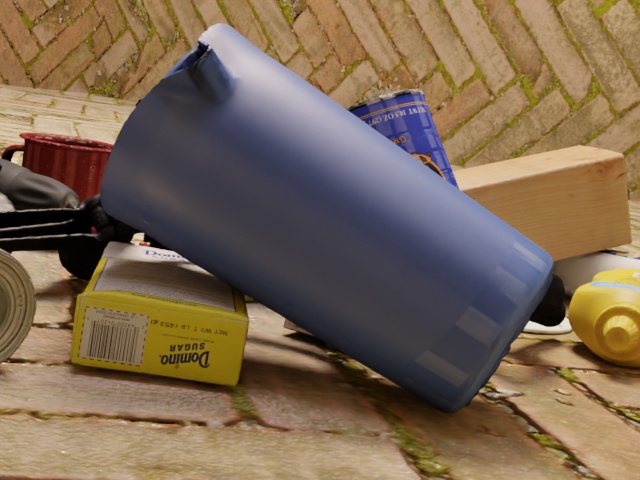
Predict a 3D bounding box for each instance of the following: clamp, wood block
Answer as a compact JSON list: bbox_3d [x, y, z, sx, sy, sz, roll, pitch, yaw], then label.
[{"bbox_3d":[-0.159,-0.010,0.739,0.164,0.036,0.210,-26,-21,-4],"label":"clamp"},{"bbox_3d":[0.144,0.043,0.788,0.120,0.039,0.171,1,-7,-8],"label":"clamp"},{"bbox_3d":[0.181,-0.025,1.023,0.206,0.091,0.090,-13,14,-13],"label":"wood block"}]

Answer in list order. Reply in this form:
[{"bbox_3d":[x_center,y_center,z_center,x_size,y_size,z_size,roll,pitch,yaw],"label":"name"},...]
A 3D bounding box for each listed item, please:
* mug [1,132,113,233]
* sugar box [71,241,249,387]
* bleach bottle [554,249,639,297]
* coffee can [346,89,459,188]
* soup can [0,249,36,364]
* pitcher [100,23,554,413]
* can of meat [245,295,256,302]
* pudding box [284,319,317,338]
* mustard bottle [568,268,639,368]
[{"bbox_3d":[-0.244,-0.053,0.981,0.117,0.081,0.093,11,9,13],"label":"mug"},{"bbox_3d":[-0.095,0.041,0.652,0.093,0.048,0.176,10,5,-7],"label":"sugar box"},{"bbox_3d":[0.280,0.036,1.038,0.102,0.068,0.251,1,9,-38],"label":"bleach bottle"},{"bbox_3d":[0.057,-0.033,0.831,0.103,0.140,0.103,-20,-5,-2],"label":"coffee can"},{"bbox_3d":[-0.203,0.024,0.563,0.068,0.068,0.102,1,12,-44],"label":"soup can"},{"bbox_3d":[0.005,-0.004,0.626,0.243,0.145,0.149,34,18,8],"label":"pitcher"},{"bbox_3d":[-0.055,0.001,0.822,0.101,0.084,0.058,2,12,-42],"label":"can of meat"},{"bbox_3d":[0.046,0.055,0.734,0.114,0.039,0.089,17,8,28],"label":"pudding box"},{"bbox_3d":[0.246,0.062,0.835,0.096,0.058,0.191,19,11,21],"label":"mustard bottle"}]
